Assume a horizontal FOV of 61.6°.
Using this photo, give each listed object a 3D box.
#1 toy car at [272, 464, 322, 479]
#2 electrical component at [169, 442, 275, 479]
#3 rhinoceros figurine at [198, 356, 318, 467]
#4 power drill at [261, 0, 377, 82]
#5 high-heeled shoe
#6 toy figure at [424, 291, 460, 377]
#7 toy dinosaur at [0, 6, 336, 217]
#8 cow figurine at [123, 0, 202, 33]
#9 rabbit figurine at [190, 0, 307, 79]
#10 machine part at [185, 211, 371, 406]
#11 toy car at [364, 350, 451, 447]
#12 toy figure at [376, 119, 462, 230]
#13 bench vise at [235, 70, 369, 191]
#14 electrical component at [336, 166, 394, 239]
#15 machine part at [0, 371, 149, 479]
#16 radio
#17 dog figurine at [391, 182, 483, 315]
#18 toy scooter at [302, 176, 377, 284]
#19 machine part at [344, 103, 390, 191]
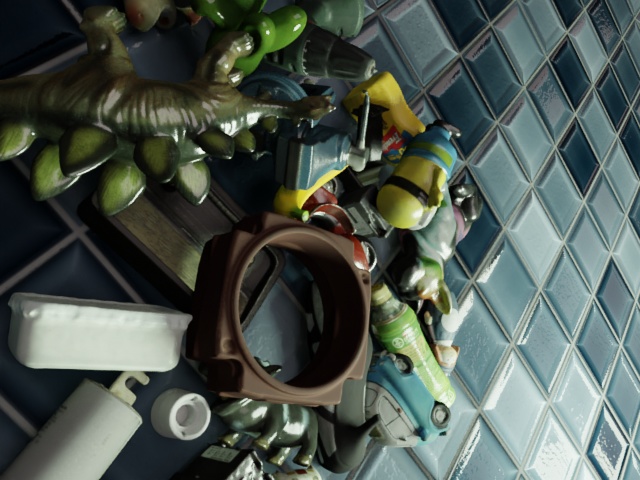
[{"bbox_3d":[-0.047,0.363,0.637,0.073,0.056,0.201,8,103,-34],"label":"toy car"},{"bbox_3d":[-0.129,0.287,0.579,0.134,0.115,0.058,-40,102,-36],"label":"electrical component"},{"bbox_3d":[-0.071,0.203,0.661,0.190,0.073,0.112,44,50,-27],"label":"rhinoceros figurine"},{"bbox_3d":[-0.004,-0.291,0.758,0.085,0.232,0.207,92,21,-46],"label":"power drill"},{"bbox_3d":[0.009,0.191,0.758,0.086,0.145,0.249,3,51,-36],"label":"high-heeled shoe"},{"bbox_3d":[0.203,0.163,0.903,0.064,0.057,0.154,2,79,1],"label":"toy figure"},{"bbox_3d":[-0.215,-0.130,0.544,0.472,0.105,0.198,0,64,-9],"label":"toy dinosaur"},{"bbox_3d":[-0.185,-0.342,0.682,0.127,0.086,0.195,39,62,-33],"label":"cow figurine"},{"bbox_3d":[-0.094,-0.272,0.639,0.121,0.159,0.170,-41,144,-40],"label":"rabbit figurine"},{"bbox_3d":[-0.039,0.081,0.613,0.201,0.087,0.201,19,67,-33],"label":"machine part"},{"bbox_3d":[0.106,0.242,0.778,0.103,0.109,0.161,-40,102,-31],"label":"toy car"},{"bbox_3d":[0.147,-0.097,0.798,0.089,0.082,0.180,20,72,10],"label":"toy figure"},{"bbox_3d":[-0.027,-0.163,0.716,0.241,0.224,0.128,-61,152,-52],"label":"bench vise"},{"bbox_3d":[0.057,-0.055,0.819,0.119,0.075,0.048,54,54,-22],"label":"electrical component"},{"bbox_3d":[-0.256,0.223,0.516,0.079,0.079,0.243,48,57,-21],"label":"machine part"},{"bbox_3d":[-0.154,-0.002,0.642,0.229,0.073,0.131,49,56,-21],"label":"radio"},{"bbox_3d":[0.194,0.015,0.896,0.191,0.109,0.219,4,83,-40],"label":"dog figurine"},{"bbox_3d":[-0.002,-0.002,0.763,0.135,0.075,0.183,-29,96,-39],"label":"toy scooter"},{"bbox_3d":[0.072,-0.142,0.842,0.084,0.039,0.138,-14,122,-34],"label":"machine part"}]
